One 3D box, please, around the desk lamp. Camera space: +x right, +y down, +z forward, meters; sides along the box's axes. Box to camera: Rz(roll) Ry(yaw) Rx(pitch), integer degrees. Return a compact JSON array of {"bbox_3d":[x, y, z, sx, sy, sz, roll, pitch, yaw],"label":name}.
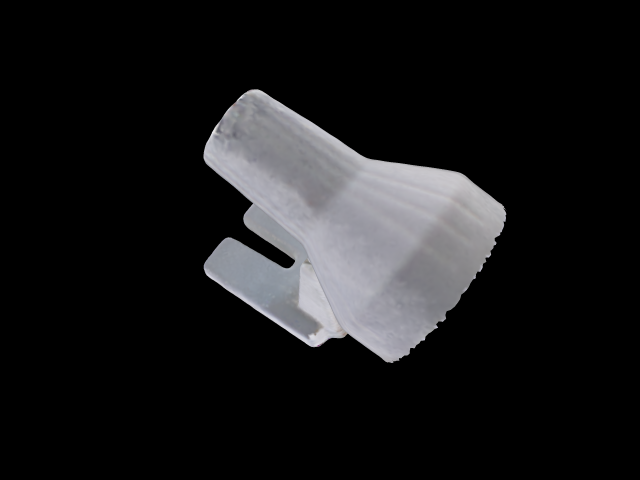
[{"bbox_3d":[0.004,0.001,0.400,0.203,0.213,0.118,30,67,15],"label":"desk lamp"}]
